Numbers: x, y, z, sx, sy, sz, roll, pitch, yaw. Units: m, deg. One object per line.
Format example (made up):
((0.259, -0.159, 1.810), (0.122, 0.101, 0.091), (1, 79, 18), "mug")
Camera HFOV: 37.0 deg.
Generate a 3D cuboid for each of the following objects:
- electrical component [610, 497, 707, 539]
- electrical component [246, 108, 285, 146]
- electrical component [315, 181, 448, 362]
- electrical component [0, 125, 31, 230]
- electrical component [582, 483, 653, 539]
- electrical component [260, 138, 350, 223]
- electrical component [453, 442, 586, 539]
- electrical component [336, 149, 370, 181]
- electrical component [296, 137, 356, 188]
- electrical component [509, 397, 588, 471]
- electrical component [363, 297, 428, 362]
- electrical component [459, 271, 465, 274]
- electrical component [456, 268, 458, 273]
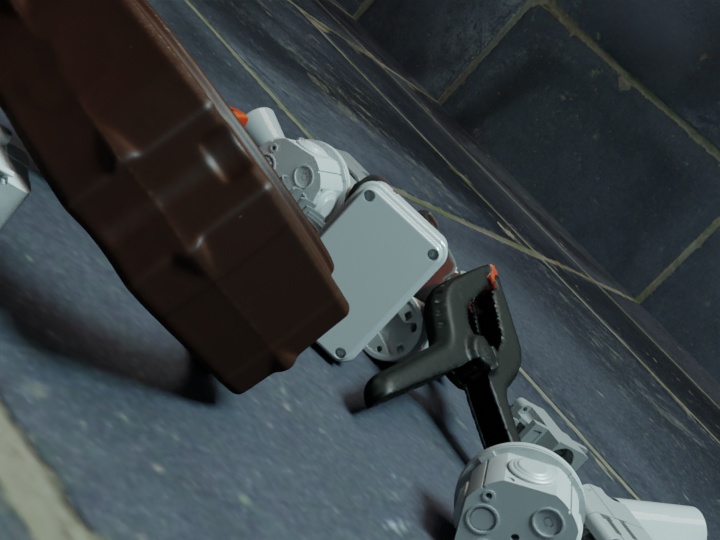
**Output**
((0.236, 0.225, 0.862), (0.077, 0.044, 0.079), (10, 60, -19), "electrical component")
((-0.085, -0.117, 1.027), (0.065, 0.044, 0.044), (54, 17, 23), "electrical component")
((0.000, 0.000, 0.756), (0.078, 0.113, 0.057), (43, 10, 0), "electrical component")
((-0.203, -0.050, 0.444), (0.121, 0.063, 0.078), (34, 17, -33), "electrical component")
((0.168, 0.193, 0.774), (0.089, 0.050, 0.055), (28, 20, -47), "electrical component")
((-0.053, -0.070, 0.892), (0.080, 0.080, 0.051), (48, 19, 19), "electrical component")
((0.095, 0.149, 0.647), (0.080, 0.080, 0.051), (42, 19, -2), "electrical component")
((-0.015, -0.075, 1.064), (0.095, 0.053, 0.059), (46, 14, 13), "electrical component")
((-0.040, -0.070, 0.961), (0.096, 0.061, 0.061), (49, 15, 24), "electrical component")
((0.145, 0.142, 0.884), (0.081, 0.042, 0.063), (31, 16, -41), "electrical component")
((0.031, 0.045, 0.833), (0.055, 0.055, 0.047), (49, 11, 24), "electrical component")
((0.095, 0.041, 1.012), (0.053, 0.059, 0.095), (48, 15, 22), "electrical component")
((0.085, 0.018, 1.094), (0.063, 0.042, 0.081), (47, 14, 0), "electrical component")
